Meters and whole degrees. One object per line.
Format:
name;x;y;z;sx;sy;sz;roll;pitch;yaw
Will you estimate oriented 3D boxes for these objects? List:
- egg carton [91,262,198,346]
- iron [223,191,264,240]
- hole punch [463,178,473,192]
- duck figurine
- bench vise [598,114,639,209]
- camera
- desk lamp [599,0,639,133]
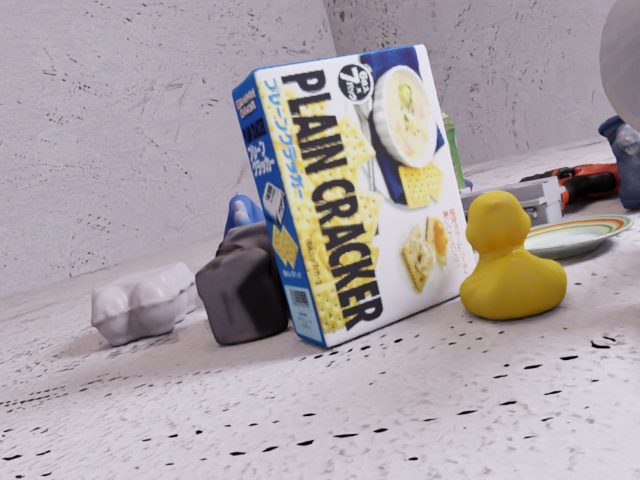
egg carton;-0.213;0.076;0.708;0.107;0.069;0.150;-14;6;2
iron;-0.099;-0.002;0.809;0.118;0.141;0.258;-15;6;-6
hole punch;0.233;-0.095;1.113;0.101;0.091;0.108;-20;8;-40
duck figurine;0.136;0.007;0.426;0.077;0.086;0.105;-14;6;10
bench vise;0.394;-0.157;0.673;0.121;0.220;0.208;-12;7;23
camera;-0.035;0.028;0.573;0.136;0.101;0.143;-13;6;16
desk lamp;0.225;-0.070;0.304;0.117;0.213;0.204;-12;7;25
